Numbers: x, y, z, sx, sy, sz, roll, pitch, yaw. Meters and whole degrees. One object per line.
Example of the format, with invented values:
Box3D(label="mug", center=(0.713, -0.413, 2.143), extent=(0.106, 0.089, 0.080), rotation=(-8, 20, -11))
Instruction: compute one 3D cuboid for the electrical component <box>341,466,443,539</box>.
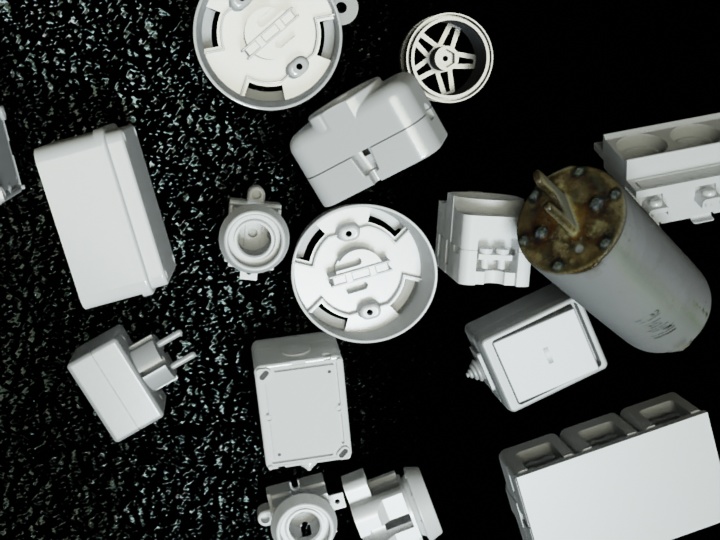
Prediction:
Box3D(label="electrical component", center=(0.026, 0.181, 0.802), extent=(0.057, 0.058, 0.078), rotation=(-20, 102, -1))

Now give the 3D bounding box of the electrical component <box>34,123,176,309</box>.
Box3D(label="electrical component", center=(-0.169, -0.038, 0.725), extent=(0.057, 0.078, 0.113), rotation=(-15, 102, -2))

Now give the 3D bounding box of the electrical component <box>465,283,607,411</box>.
Box3D(label="electrical component", center=(0.124, 0.059, 0.791), extent=(0.096, 0.061, 0.061), rotation=(-25, 102, -3))

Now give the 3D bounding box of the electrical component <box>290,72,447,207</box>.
Box3D(label="electrical component", center=(0.003, -0.093, 0.738), extent=(0.095, 0.053, 0.059), rotation=(-25, 104, 22))

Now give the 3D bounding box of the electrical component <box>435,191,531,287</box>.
Box3D(label="electrical component", center=(0.086, -0.024, 0.756), extent=(0.050, 0.089, 0.055), rotation=(2, 100, -8))

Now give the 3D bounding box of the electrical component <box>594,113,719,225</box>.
Box3D(label="electrical component", center=(0.242, -0.072, 0.782), extent=(0.121, 0.078, 0.063), rotation=(-11, 123, -6))

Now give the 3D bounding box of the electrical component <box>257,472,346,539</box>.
Box3D(label="electrical component", center=(-0.042, 0.181, 0.793), extent=(0.066, 0.055, 0.048), rotation=(-14, 102, -5))

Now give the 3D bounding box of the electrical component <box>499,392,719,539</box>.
Box3D(label="electrical component", center=(0.192, 0.162, 0.819), extent=(0.150, 0.061, 0.089), rotation=(-18, 102, -4))

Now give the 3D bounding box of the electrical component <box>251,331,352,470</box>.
Box3D(label="electrical component", center=(-0.042, 0.098, 0.779), extent=(0.062, 0.061, 0.096), rotation=(-7, 109, -6))

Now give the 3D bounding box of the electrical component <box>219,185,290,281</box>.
Box3D(label="electrical component", center=(-0.075, -0.024, 0.752), extent=(0.048, 0.055, 0.066), rotation=(6, 99, -9))

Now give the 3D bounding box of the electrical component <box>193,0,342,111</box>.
Box3D(label="electrical component", center=(-0.062, -0.158, 0.725), extent=(0.099, 0.064, 0.099), rotation=(-1, 100, -8))

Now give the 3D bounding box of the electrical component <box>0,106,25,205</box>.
Box3D(label="electrical component", center=(-0.263, -0.070, 0.697), extent=(0.061, 0.096, 0.061), rotation=(-13, 102, -5))

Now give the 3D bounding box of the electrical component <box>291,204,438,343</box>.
Box3D(label="electrical component", center=(0.000, 0.000, 0.762), extent=(0.099, 0.064, 0.099), rotation=(-1, 100, -8))

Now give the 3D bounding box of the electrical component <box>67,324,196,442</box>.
Box3D(label="electrical component", center=(-0.155, 0.070, 0.762), extent=(0.077, 0.047, 0.065), rotation=(-30, 103, -1))
